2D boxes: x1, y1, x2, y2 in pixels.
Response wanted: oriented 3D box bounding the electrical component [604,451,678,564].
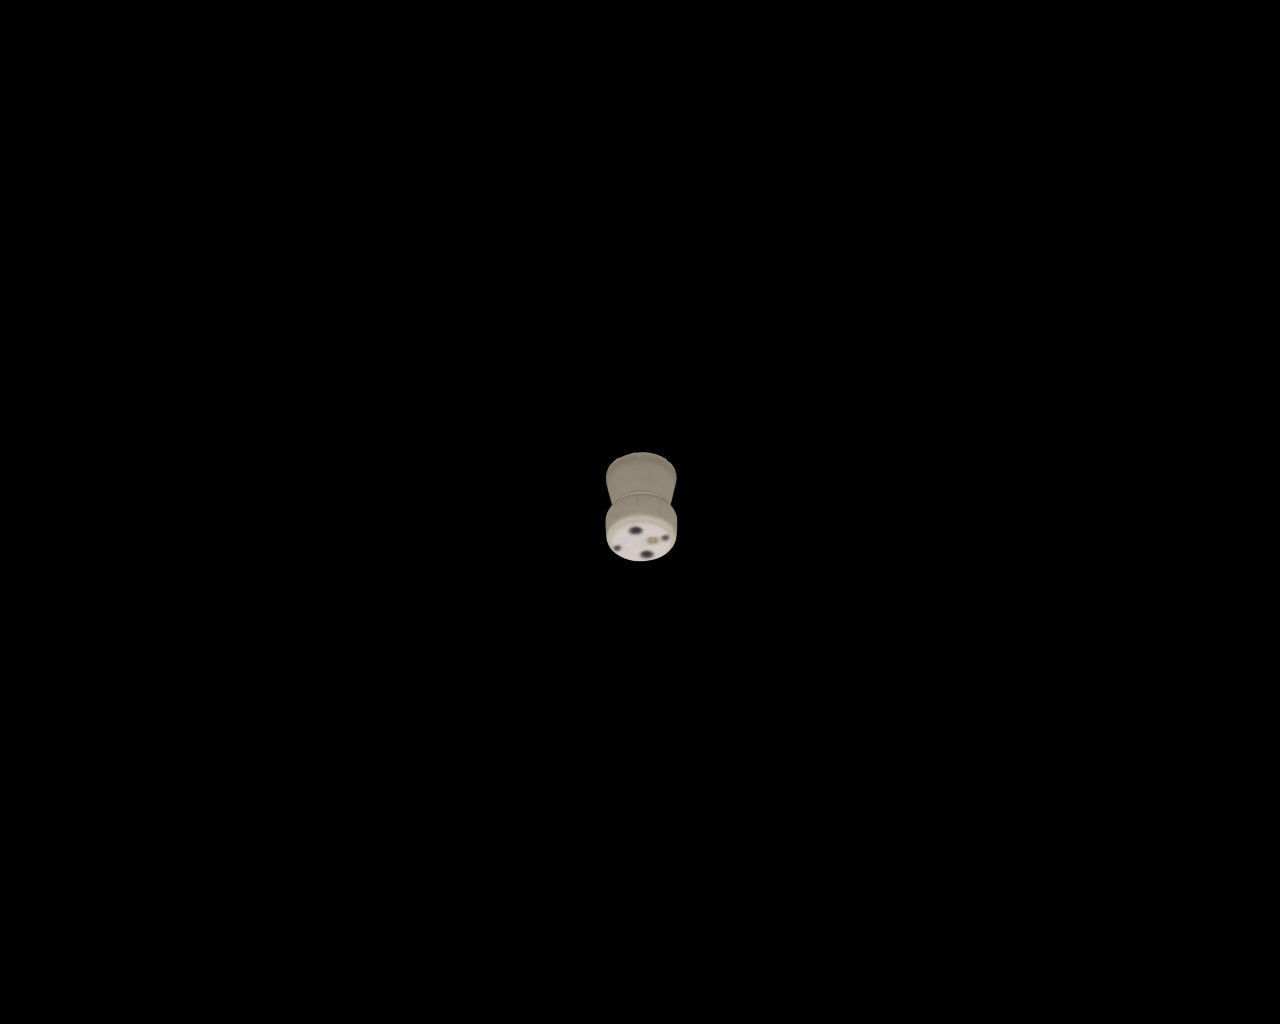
[{"bbox_3d":[0.001,-0.003,0.650,0.045,0.055,0.044,0,-42,0],"label":"electrical component"}]
